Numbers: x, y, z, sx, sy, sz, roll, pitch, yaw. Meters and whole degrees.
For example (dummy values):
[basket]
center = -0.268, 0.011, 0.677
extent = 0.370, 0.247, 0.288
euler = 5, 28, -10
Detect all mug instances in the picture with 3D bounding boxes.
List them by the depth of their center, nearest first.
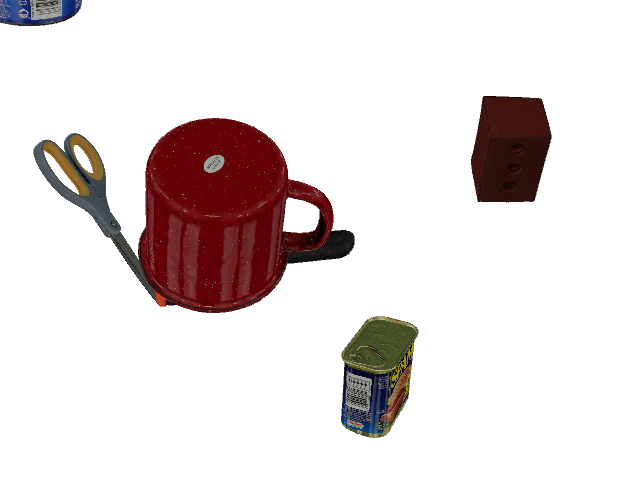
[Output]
[mug]
center = -0.050, -0.016, 0.633
extent = 0.117, 0.093, 0.081
euler = 6, -39, -3

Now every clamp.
[clamp]
center = -0.070, -0.003, 0.886
extent = 0.171, 0.039, 0.120
euler = -22, 47, -28

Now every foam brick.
[foam brick]
center = 0.162, -0.078, 0.917
extent = 0.053, 0.051, 0.078
euler = 0, -43, -2

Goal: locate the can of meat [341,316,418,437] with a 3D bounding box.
[can of meat]
center = 0.059, 0.139, 1.090
extent = 0.057, 0.084, 0.102
euler = 13, 27, 19

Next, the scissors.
[scissors]
center = -0.214, -0.030, 1.089
extent = 0.016, 0.201, 0.096
euler = -28, 25, 25

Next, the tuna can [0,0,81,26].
[tuna can]
center = -0.233, -0.203, 0.851
extent = 0.086, 0.034, 0.086
euler = 5, 35, -4
